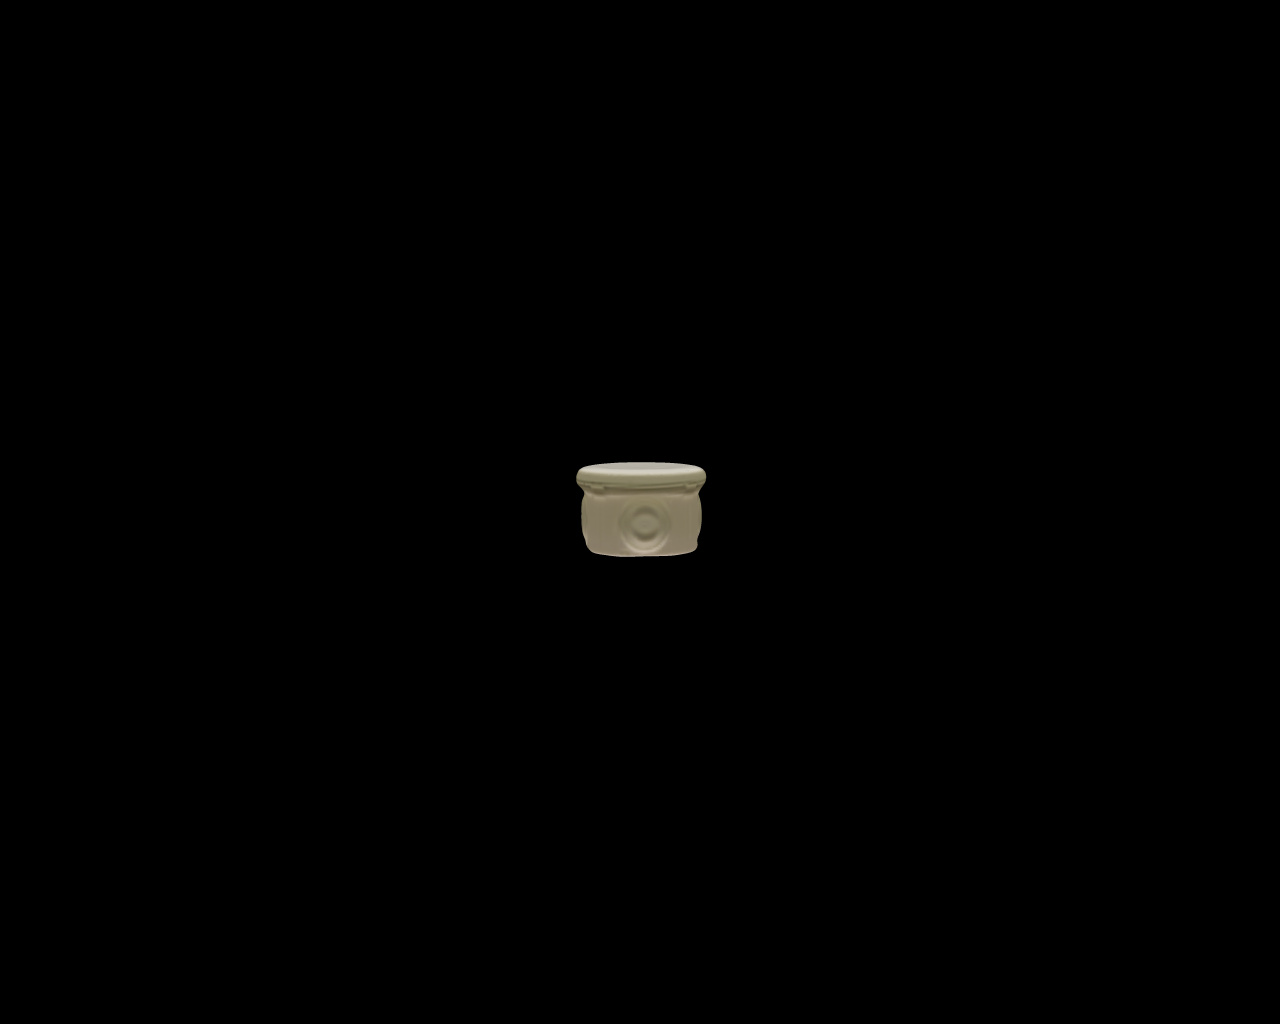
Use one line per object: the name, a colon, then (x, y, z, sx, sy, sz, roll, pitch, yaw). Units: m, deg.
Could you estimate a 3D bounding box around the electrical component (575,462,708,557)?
electrical component: (0.001, -0.003, 0.650, 0.080, 0.051, 0.080, 0, 7, 0)
